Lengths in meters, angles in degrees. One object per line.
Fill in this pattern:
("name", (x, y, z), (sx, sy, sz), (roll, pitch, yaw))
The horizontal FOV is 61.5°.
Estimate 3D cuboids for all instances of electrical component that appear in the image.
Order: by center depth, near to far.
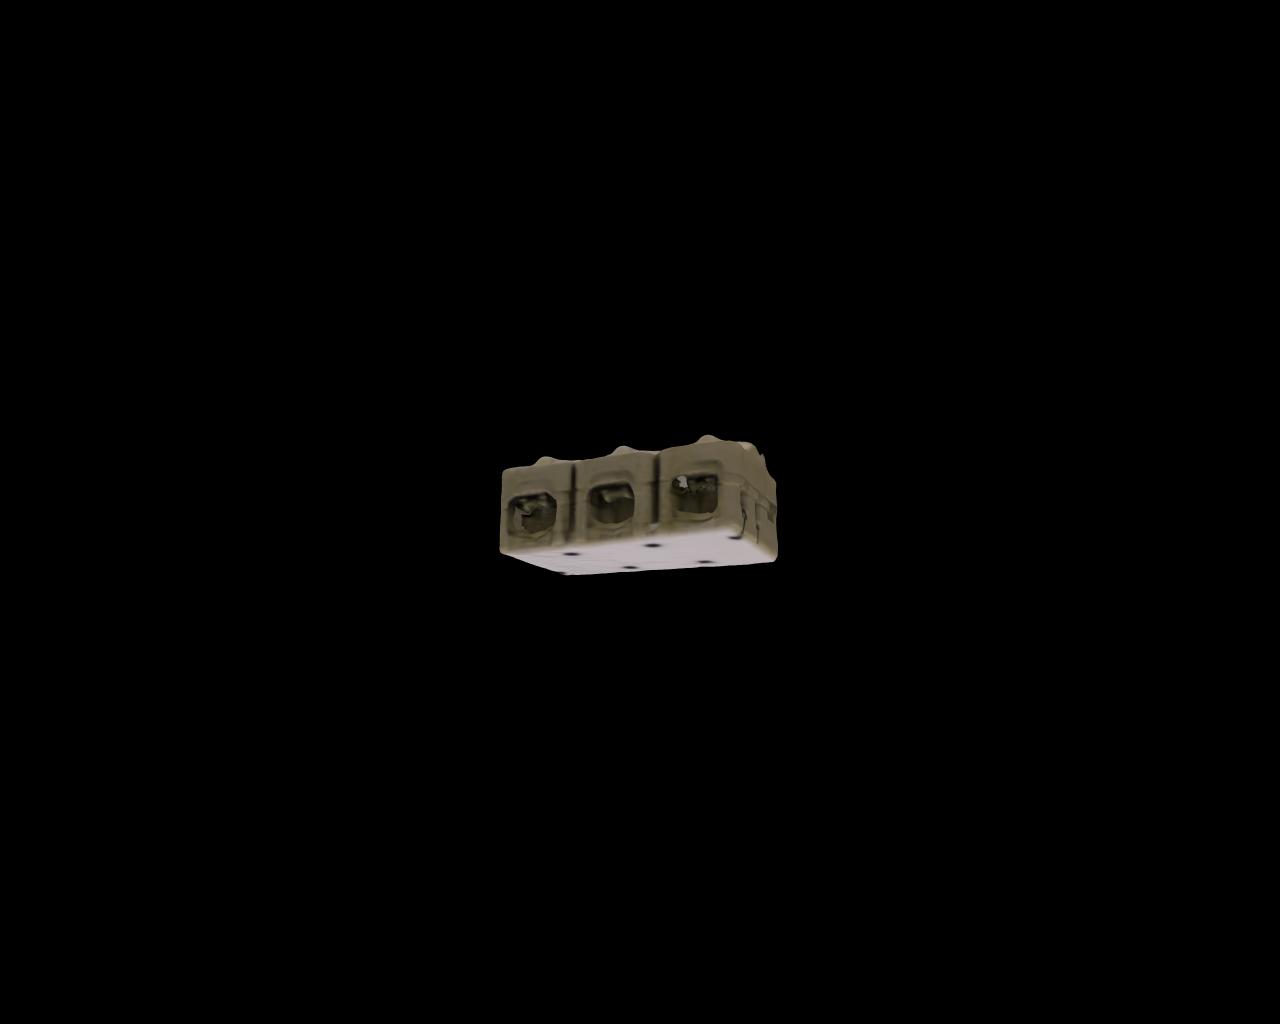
("electrical component", (0.001, -0.003, 0.650), (0.150, 0.062, 0.089), (-6, -15, 22))
